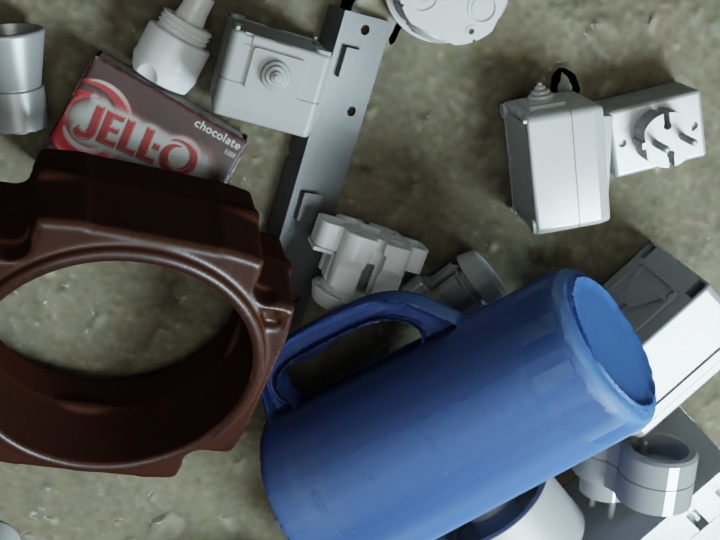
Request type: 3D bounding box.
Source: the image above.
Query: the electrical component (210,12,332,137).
[{"bbox_3d":[-0.058,-0.117,0.667,0.062,0.096,0.061,14,106,-13],"label":"electrical component"}]

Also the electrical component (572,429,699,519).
[{"bbox_3d":[0.178,0.142,0.774,0.052,0.138,0.073,-10,112,-32],"label":"electrical component"}]

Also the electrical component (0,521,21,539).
[{"bbox_3d":[-0.269,0.215,0.767,0.044,0.065,0.044,-3,109,-8],"label":"electrical component"}]

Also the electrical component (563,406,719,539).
[{"bbox_3d":[0.201,0.197,0.810,0.186,0.105,0.060,-43,110,7],"label":"electrical component"}]

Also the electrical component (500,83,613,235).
[{"bbox_3d":[0.135,-0.081,0.726,0.061,0.061,0.096,-10,110,-5],"label":"electrical component"}]

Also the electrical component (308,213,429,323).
[{"bbox_3d":[0.000,0.000,0.737,0.078,0.058,0.057,15,105,-17],"label":"electrical component"}]

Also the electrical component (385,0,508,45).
[{"bbox_3d":[0.057,-0.183,0.685,0.080,0.051,0.080,-3,109,-7],"label":"electrical component"}]

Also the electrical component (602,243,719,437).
[{"bbox_3d":[0.200,0.046,0.756,0.109,0.108,0.056,-43,107,8],"label":"electrical component"}]

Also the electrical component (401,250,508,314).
[{"bbox_3d":[0.071,0.019,0.761,0.055,0.048,0.066,-38,110,13],"label":"electrical component"}]

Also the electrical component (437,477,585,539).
[{"bbox_3d":[0.103,0.183,0.792,0.108,0.108,0.060,-33,104,4],"label":"electrical component"}]

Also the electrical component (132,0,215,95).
[{"bbox_3d":[-0.114,-0.146,0.677,0.043,0.043,0.062,27,102,-16],"label":"electrical component"}]

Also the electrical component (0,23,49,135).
[{"bbox_3d":[-0.216,-0.118,0.673,0.044,0.044,0.065,-4,114,-7],"label":"electrical component"}]

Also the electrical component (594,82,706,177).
[{"bbox_3d":[0.201,-0.091,0.724,0.066,0.076,0.047,-14,110,-3],"label":"electrical component"}]
